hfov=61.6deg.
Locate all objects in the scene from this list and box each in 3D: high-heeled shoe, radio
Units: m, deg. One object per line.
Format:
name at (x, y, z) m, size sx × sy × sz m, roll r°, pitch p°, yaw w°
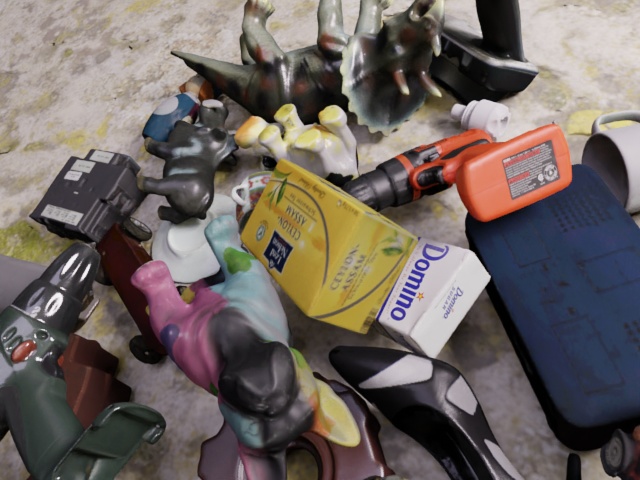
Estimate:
high-heeled shoe at (0.098, 0.183, 0.402) m, size 0.249 × 0.086 × 0.145 m, roll 23°, pitch 48°, yaw 10°
radio at (0.221, 0.051, 0.458) m, size 0.131 × 0.073 × 0.230 m, roll -20°, pitch 50°, yaw 7°

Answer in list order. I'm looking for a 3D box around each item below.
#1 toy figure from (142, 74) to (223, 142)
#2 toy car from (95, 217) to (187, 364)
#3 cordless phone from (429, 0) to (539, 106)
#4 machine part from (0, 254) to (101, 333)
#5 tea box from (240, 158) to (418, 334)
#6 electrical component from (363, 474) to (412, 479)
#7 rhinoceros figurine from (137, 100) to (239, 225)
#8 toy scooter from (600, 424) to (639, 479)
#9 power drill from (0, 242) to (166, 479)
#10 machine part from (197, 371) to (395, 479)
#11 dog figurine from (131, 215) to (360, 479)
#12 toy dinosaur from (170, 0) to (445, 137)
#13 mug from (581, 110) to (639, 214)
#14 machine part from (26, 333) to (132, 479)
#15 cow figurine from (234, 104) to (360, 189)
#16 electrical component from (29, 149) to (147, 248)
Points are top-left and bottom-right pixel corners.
toy figure at (-0.188, -0.191, 0.770) m, size 0.064 × 0.057 × 0.154 m, roll 33°, pitch 72°, yaw 10°
toy car at (-0.205, 0.053, 0.627) m, size 0.089 × 0.053 × 0.202 m, roll -52°, pitch 54°, yaw 8°
cordless phone at (0.167, -0.248, 0.600) m, size 0.089 × 0.184 × 0.147 m, roll -37°, pitch 55°, yaw 0°
machine part at (-0.365, 0.064, 0.659) m, size 0.244 × 0.079 × 0.079 m, roll 11°, pitch 64°, yaw 26°
tea box at (-0.001, -0.001, 0.491) m, size 0.098 × 0.068 × 0.170 m, roll -62°, pitch 35°, yaw 6°
electrical component at (0.057, 0.223, 0.386) m, size 0.078 × 0.045 × 0.102 m, roll -42°, pitch 73°, yaw 7°
rhinoceros figurine at (-0.160, -0.107, 0.683) m, size 0.112 × 0.073 × 0.190 m, roll -9°, pitch 48°, yaw 14°
toy scooter at (0.243, 0.172, 0.347) m, size 0.135 × 0.183 × 0.075 m, roll -29°, pitch 17°, yaw 27°
power drill at (-0.233, 0.124, 0.475) m, size 0.208 × 0.085 × 0.232 m, roll 28°, pitch 73°, yaw 27°
machine part at (-0.022, 0.203, 0.468) m, size 0.179 × 0.056 × 0.179 m, roll -9°, pitch 56°, yaw 13°
dog figurine at (-0.062, 0.103, 0.454) m, size 0.108 × 0.191 × 0.219 m, roll -29°, pitch 64°, yaw -16°
toy dinosaur at (-0.020, -0.209, 0.685) m, size 0.405 × 0.131 × 0.192 m, roll -9°, pitch 81°, yaw 30°
mug at (0.316, -0.080, 0.513) m, size 0.107 × 0.080 × 0.110 m, roll -9°, pitch 53°, yaw 1°
machine part at (-0.313, 0.198, 0.556) m, size 0.202 × 0.087 × 0.201 m, roll -1°, pitch 59°, yaw 21°
cow figurine at (-0.027, -0.108, 0.648) m, size 0.168 × 0.098 × 0.068 m, roll 15°, pitch 60°, yaw 44°
electrical component at (-0.305, -0.061, 0.729) m, size 0.115 × 0.058 × 0.134 m, roll 16°, pitch 66°, yaw 25°
